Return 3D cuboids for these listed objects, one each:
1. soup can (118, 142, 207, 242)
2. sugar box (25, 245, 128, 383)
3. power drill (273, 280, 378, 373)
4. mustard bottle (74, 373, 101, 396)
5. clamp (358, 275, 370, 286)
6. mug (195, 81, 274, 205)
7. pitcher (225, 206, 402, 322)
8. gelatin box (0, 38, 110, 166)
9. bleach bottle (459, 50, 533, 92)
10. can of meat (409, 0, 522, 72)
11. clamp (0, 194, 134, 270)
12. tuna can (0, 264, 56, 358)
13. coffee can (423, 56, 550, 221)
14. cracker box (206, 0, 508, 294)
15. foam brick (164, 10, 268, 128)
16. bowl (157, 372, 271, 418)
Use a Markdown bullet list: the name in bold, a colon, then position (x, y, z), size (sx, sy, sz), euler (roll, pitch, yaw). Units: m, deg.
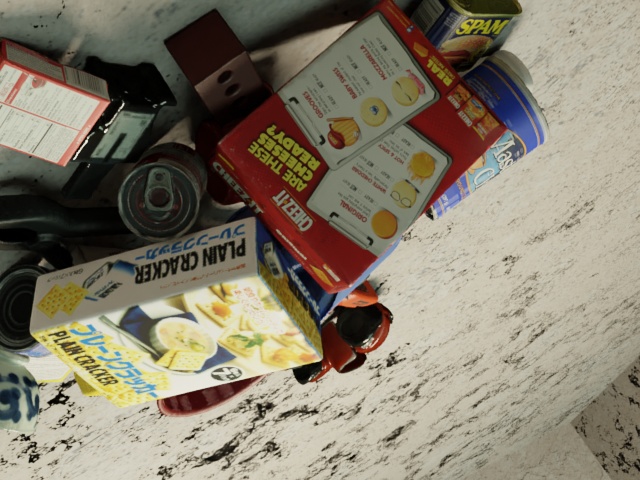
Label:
- **soup can**: position (-0.135, -0.045, 0.933), size (0.068, 0.068, 0.102), euler (-38, -167, 9)
- **sugar box**: position (-0.258, 0.078, 1.098), size (0.176, 0.048, 0.093), euler (-47, 153, 21)
- **power drill**: position (-0.012, 0.116, 1.472), size (0.188, 0.057, 0.184), euler (-40, 160, 12)
- **mustard bottle**: position (-0.199, 0.147, 1.289), size (0.096, 0.058, 0.191), euler (-43, 156, 21)
- **clamp**: position (-0.001, 0.069, 1.345), size (0.210, 0.036, 0.164), euler (-43, -174, 24)
- **mug**: position (-0.065, -0.090, 0.984), size (0.081, 0.093, 0.117), euler (-16, 120, -26)
- **pitcher**: position (-0.007, 0.001, 1.124), size (0.145, 0.149, 0.242), euler (-58, 168, 24)
- **gelatin box**: position (-0.213, -0.101, 0.794), size (0.089, 0.030, 0.073), euler (19, 126, -35)
- **bleach bottle**: position (0.105, -0.141, 1.124), size (0.250, 0.068, 0.103), euler (-12, 146, -36)
- **can of meat**: position (0.131, -0.208, 1.032), size (0.101, 0.057, 0.084), euler (-10, 150, -43)
- **clamp**: position (-0.248, -0.006, 0.946), size (0.171, 0.039, 0.120), euler (10, 144, -46)
- **tuna can**: position (-0.271, 0.066, 1.005), size (0.086, 0.086, 0.033), euler (-39, 154, 11)
- **coffee can**: position (0.140, -0.100, 1.056), size (0.140, 0.103, 0.102), euler (-35, 157, -2)
- **cracker box**: position (0.033, -0.084, 0.936), size (0.213, 0.164, 0.072), euler (-44, -177, -19)
- **foam brick**: position (-0.084, -0.142, 0.886), size (0.053, 0.051, 0.078), euler (-34, 157, -1)
- **bowl**: position (-0.110, 0.116, 1.118), size (0.162, 0.055, 0.162), euler (-27, 154, -15)
